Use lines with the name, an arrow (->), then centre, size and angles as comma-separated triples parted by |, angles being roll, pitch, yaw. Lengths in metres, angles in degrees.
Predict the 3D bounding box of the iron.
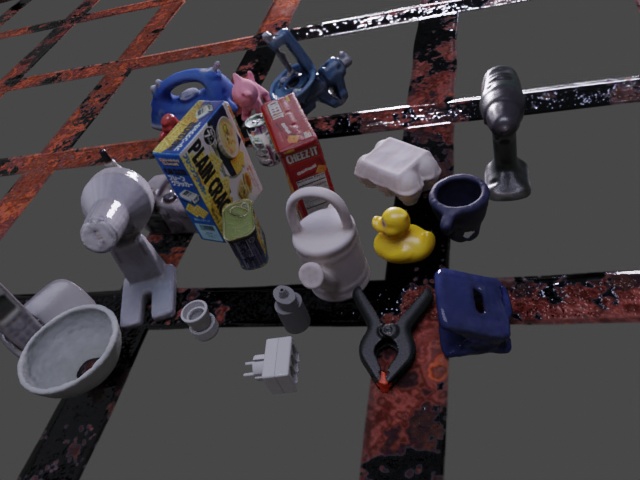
iron -> -0.326, -0.352, 1.402 | 0.257, 0.142, 0.118 | -7, 44, 14

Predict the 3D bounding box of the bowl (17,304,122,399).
bowl -> -0.383, 0.188, 0.913 | 0.167, 0.075, 0.167 | -11, 43, 10

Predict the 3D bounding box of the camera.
camera -> -0.286, -0.090, 1.145 | 0.142, 0.101, 0.137 | 1, 46, 22

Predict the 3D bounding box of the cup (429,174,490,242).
cup -> 0.218, -0.033, 0.897 | 0.091, 0.095, 0.118 | 9, 50, 28

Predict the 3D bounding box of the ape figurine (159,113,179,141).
ape figurine -> -0.343, -0.255, 1.344 | 0.076, 0.092, 0.077 | -42, 46, -22

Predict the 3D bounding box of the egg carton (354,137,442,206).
egg carton -> 0.141, -0.126, 1.043 | 0.107, 0.069, 0.149 | -42, 46, -22

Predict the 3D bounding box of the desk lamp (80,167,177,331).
desk lamp -> -0.328, 0.007, 0.976 | 0.118, 0.214, 0.203 | -19, 42, 2

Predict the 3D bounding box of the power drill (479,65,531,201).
power drill -> 0.298, -0.169, 0.923 | 0.075, 0.209, 0.229 | -5, 44, 17

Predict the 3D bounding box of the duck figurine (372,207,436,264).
duck figurine -> 0.131, -0.014, 0.918 | 0.104, 0.086, 0.077 | 7, 49, 27

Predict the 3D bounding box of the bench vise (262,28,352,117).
bench vise -> -0.039, -0.382, 1.264 | 0.208, 0.220, 0.121 | -41, 46, -21

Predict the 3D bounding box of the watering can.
watering can -> 0.010, 0.003, 0.866 | 0.101, 0.194, 0.172 | -18, 42, 3

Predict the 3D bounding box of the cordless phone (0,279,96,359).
cordless phone -> -0.472, 0.109, 0.946 | 0.093, 0.185, 0.148 | 13, 52, 32

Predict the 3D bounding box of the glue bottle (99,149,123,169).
glue bottle -> -0.396, -0.113, 1.157 | 0.077, 0.173, 0.037 | 25, 59, 38

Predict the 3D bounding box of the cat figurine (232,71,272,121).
cat figurine -> -0.170, -0.351, 1.359 | 0.067, 0.118, 0.128 | -6, 44, 15

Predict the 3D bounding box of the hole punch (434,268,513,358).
hole punch -> 0.207, 0.093, 0.774 | 0.101, 0.091, 0.108 | -8, 44, 13
